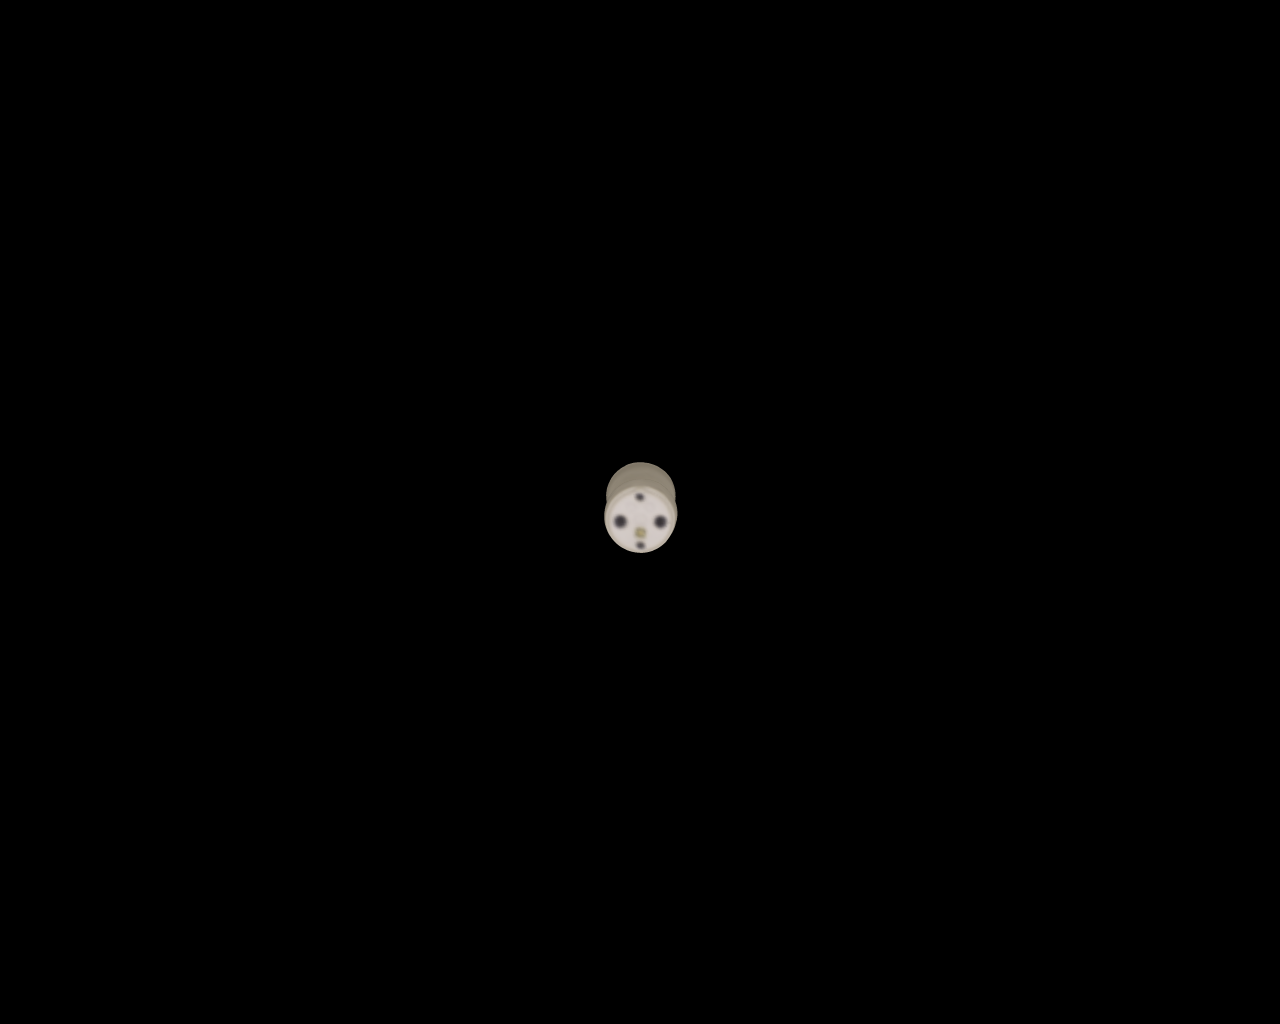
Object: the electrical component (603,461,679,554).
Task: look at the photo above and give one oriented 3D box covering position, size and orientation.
[{"bbox_3d":[0.001,-0.003,0.650,0.045,0.044,0.055,0,17,0],"label":"electrical component"}]
